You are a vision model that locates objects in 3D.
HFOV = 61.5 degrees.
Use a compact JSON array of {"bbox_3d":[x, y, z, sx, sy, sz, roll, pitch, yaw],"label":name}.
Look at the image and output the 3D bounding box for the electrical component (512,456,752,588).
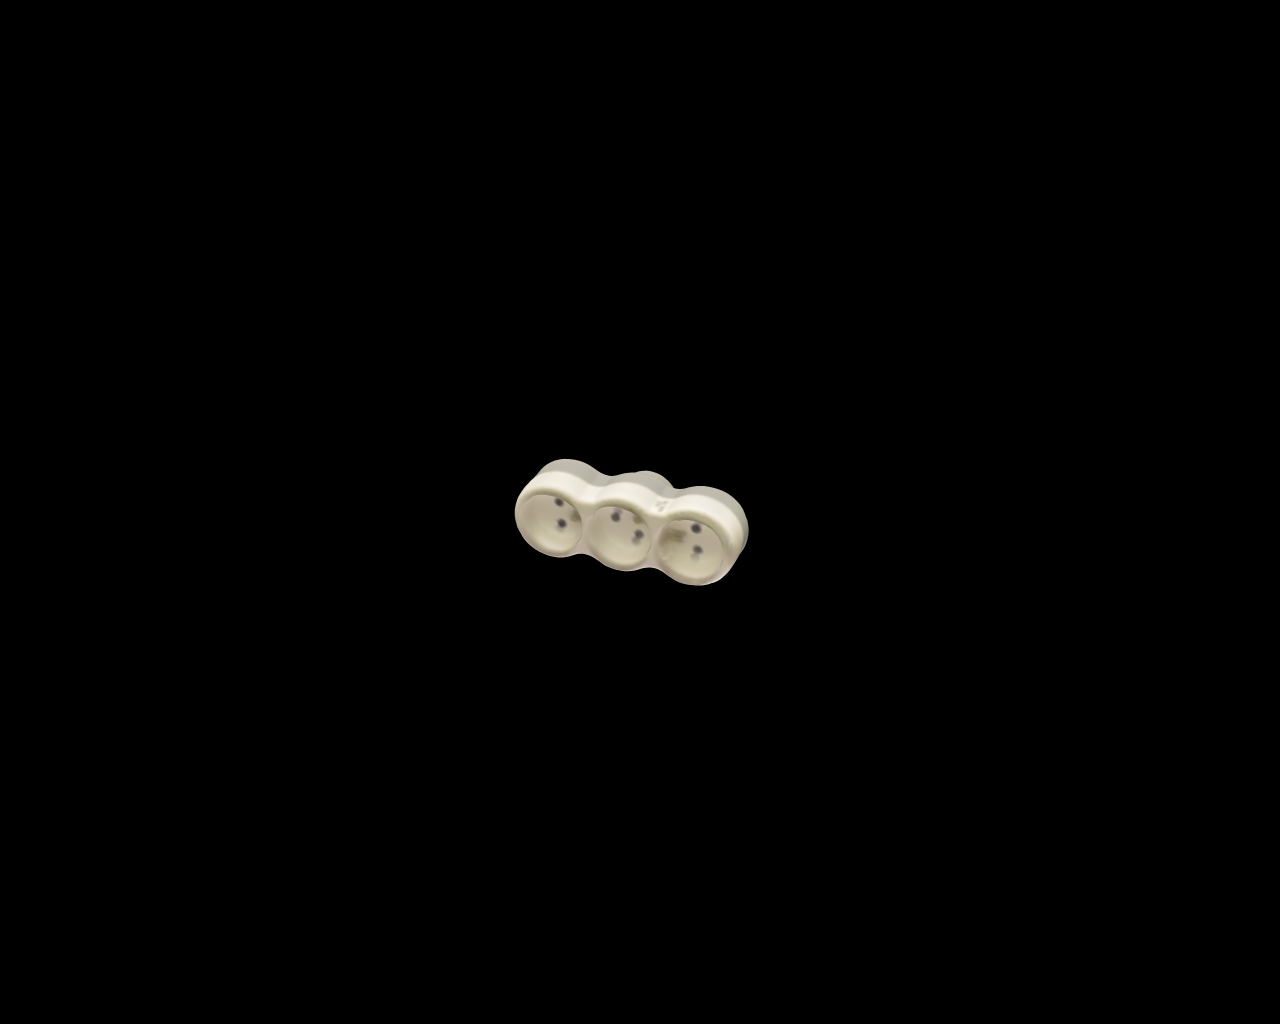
[{"bbox_3d":[0.001,-0.003,0.650,0.138,0.052,0.074,11,32,18],"label":"electrical component"}]
